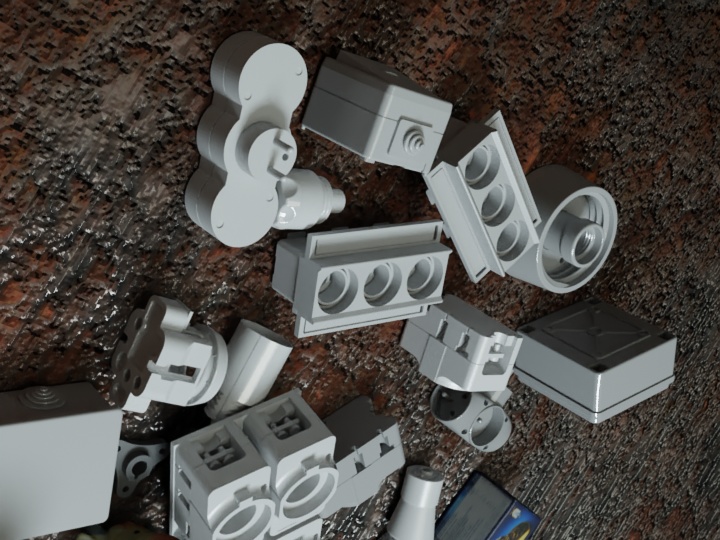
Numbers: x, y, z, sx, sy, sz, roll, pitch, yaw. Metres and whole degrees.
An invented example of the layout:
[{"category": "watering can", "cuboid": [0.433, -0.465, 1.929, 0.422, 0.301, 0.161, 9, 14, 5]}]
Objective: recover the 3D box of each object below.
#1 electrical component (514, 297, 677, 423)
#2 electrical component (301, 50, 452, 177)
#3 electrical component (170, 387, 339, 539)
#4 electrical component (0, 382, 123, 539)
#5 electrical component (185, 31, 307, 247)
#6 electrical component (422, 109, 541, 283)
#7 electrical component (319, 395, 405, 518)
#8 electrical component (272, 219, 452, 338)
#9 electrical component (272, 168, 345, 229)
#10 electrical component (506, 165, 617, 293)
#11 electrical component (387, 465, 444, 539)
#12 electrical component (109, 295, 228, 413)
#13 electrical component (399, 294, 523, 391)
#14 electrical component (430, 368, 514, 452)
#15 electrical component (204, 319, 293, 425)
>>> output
[{"category": "electrical component", "cuboid": [0.217, 0.080, 0.997, 0.109, 0.109, 0.056, -19, 121, -31]}, {"category": "electrical component", "cuboid": [0.016, -0.107, 0.739, 0.062, 0.096, 0.061, 9, 106, -42]}, {"category": "electrical component", "cuboid": [-0.082, 0.190, 0.810, 0.105, 0.060, 0.186, -21, 138, -30]}, {"category": "electrical component", "cuboid": [-0.211, 0.124, 0.707, 0.100, 0.048, 0.099, -4, 115, -38]}, {"category": "electrical component", "cuboid": [-0.067, -0.080, 0.701, 0.052, 0.074, 0.138, 0, 112, -40]}, {"category": "electrical component", "cuboid": [0.090, -0.060, 0.848, 0.079, 0.063, 0.121, -42, 133, -14]}, {"category": "electrical component", "cuboid": [-0.013, 0.156, 0.887, 0.089, 0.050, 0.055, -30, 129, -24]}, {"category": "electrical component", "cuboid": [0.000, 0.000, 0.806, 0.121, 0.063, 0.078, -8, 117, -37]}, {"category": "electrical component", "cuboid": [-0.039, -0.050, 0.761, 0.062, 0.043, 0.043, 0, 112, -40]}, {"category": "electrical component", "cuboid": [0.177, -0.032, 0.937, 0.108, 0.060, 0.108, -19, 123, -32]}, {"category": "electrical component", "cuboid": [0.053, 0.211, 0.978, 0.044, 0.044, 0.065, 3, 106, -40]}, {"category": "electrical component", "cuboid": [-0.128, 0.061, 0.737, 0.057, 0.058, 0.078, 19, 100, -41]}, {"category": "electrical component", "cuboid": [0.081, 0.062, 0.887, 0.050, 0.089, 0.055, 4, 110, -41]}, {"category": "electrical component", "cuboid": [0.112, 0.117, 0.973, 0.079, 0.044, 0.077, -53, 134, -4]}, {"category": "electrical component", "cuboid": [-0.087, 0.082, 0.791, 0.043, 0.043, 0.081, 25, 95, -44]}]
